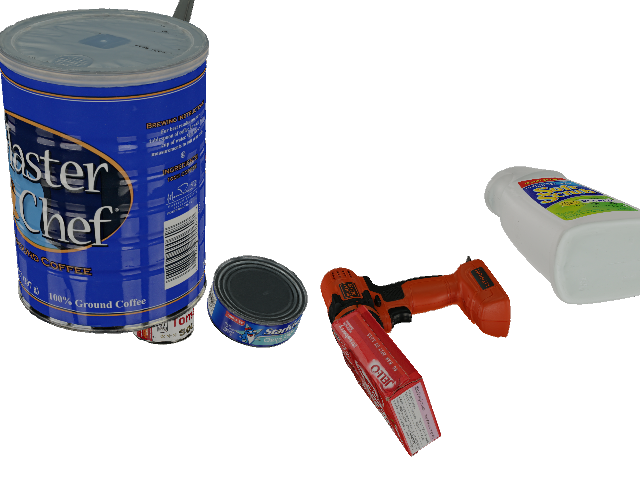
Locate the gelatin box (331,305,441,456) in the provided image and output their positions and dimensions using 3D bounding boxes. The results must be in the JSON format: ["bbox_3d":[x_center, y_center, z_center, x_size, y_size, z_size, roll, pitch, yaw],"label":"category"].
[{"bbox_3d":[0.045,0.096,0.729,0.030,0.073,0.089,-33,-38,-7],"label":"gelatin box"}]

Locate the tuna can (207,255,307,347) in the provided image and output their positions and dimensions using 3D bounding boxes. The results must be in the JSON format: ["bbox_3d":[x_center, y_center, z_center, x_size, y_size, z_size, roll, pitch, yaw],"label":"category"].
[{"bbox_3d":[-0.057,0.054,0.946,0.086,0.034,0.086,13,38,-10],"label":"tuna can"}]

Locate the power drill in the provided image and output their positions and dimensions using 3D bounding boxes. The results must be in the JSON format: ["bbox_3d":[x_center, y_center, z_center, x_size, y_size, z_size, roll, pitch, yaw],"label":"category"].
[{"bbox_3d":[0.102,0.077,1.137,0.187,0.057,0.184,-5,28,-9],"label":"power drill"}]

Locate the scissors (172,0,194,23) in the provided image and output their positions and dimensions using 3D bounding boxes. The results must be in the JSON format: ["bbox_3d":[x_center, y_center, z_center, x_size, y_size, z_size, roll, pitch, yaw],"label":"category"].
[{"bbox_3d":[-0.139,-0.112,0.777,0.096,0.202,0.016,7,-27,-19],"label":"scissors"}]

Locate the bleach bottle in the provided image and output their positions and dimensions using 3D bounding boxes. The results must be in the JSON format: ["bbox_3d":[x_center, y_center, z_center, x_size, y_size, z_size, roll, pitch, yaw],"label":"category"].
[{"bbox_3d":[0.200,-0.019,0.932,0.102,0.068,0.251,-7,18,-11],"label":"bleach bottle"}]

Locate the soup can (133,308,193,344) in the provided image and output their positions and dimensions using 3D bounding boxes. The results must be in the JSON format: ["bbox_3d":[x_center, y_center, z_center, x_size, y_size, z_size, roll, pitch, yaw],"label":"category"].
[{"bbox_3d":[-0.167,0.050,1.126,0.068,0.102,0.068,2,24,-1],"label":"soup can"}]

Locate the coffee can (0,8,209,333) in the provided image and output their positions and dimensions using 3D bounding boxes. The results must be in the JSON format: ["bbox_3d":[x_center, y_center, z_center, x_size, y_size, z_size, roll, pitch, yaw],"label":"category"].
[{"bbox_3d":[-0.110,-0.038,0.554,0.103,0.140,0.103,3,28,-2],"label":"coffee can"}]
